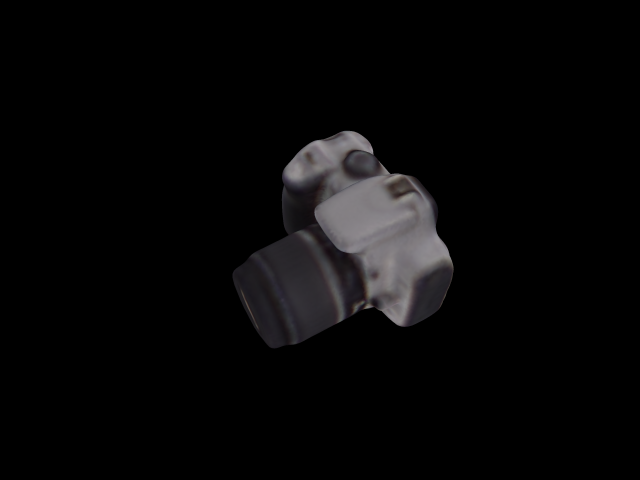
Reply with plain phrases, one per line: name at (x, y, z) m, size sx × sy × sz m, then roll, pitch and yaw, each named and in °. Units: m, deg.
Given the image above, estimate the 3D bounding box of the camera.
camera at (0.004, 0.001, 0.400) m, size 0.137 × 0.101 × 0.143 m, roll -26°, pitch 60°, yaw -16°
